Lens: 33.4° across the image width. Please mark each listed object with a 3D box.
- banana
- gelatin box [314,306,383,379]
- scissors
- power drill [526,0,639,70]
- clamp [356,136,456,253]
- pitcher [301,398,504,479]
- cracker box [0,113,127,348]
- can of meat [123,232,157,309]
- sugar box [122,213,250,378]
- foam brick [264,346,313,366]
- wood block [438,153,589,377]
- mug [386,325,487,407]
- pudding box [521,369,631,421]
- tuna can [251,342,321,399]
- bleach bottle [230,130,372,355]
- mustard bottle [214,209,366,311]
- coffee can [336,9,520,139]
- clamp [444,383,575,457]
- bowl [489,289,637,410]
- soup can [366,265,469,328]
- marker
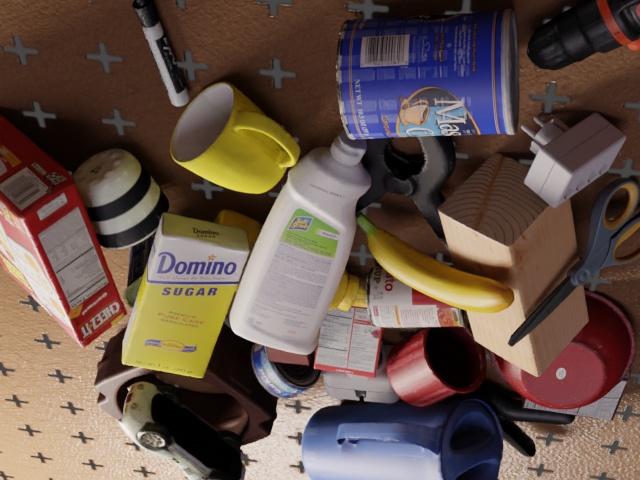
[{"bbox_3d":[0.111,0.034,1.028,0.198,0.037,0.069,27,170,38],"label":"banana"},{"bbox_3d":[0.035,0.109,1.229,0.073,0.030,0.089,8,107,4],"label":"gelatin box"},{"bbox_3d":[0.246,0.013,1.009,0.016,0.201,0.096,30,145,59],"label":"scissors"},{"bbox_3d":[0.289,-0.145,0.873,0.185,0.057,0.187,-24,129,35],"label":"power drill"},{"bbox_3d":[0.091,-0.057,1.039,0.164,0.036,0.210,18,139,5],"label":"clamp"},{"bbox_3d":[0.089,0.257,1.314,0.243,0.144,0.149,-7,110,42],"label":"pitcher"},{"bbox_3d":[-0.293,-0.012,1.108,0.164,0.072,0.214,37,153,32],"label":"cracker box"},{"bbox_3d":[-0.168,0.049,1.187,0.057,0.084,0.102,-38,122,19],"label":"can of meat"},{"bbox_3d":[-0.142,0.061,1.116,0.093,0.048,0.176,12,124,-16],"label":"sugar box"},{"bbox_3d":[-0.032,0.095,1.222,0.053,0.078,0.051,5,141,11],"label":"foam brick"},{"bbox_3d":[0.194,0.028,1.053,0.090,0.090,0.206,31,155,39],"label":"wood block"},{"bbox_3d":[0.140,0.142,1.237,0.117,0.093,0.082,-6,160,-38],"label":"mug"},{"bbox_3d":[0.299,0.168,1.255,0.113,0.039,0.090,9,139,7],"label":"pudding box"},{"bbox_3d":[-0.039,0.144,1.274,0.086,0.086,0.034,35,133,-25],"label":"tuna can"},{"bbox_3d":[-0.007,0.001,1.056,0.102,0.068,0.251,16,127,-14],"label":"bleach bottle"},{"bbox_3d":[-0.034,0.035,1.166,0.191,0.058,0.096,20,135,-9],"label":"mustard bottle"},{"bbox_3d":[0.093,-0.138,0.896,0.140,0.102,0.103,-1,139,15],"label":"coffee can"},{"bbox_3d":[0.220,0.222,1.339,0.171,0.039,0.120,18,136,3],"label":"clamp"},{"bbox_3d":[0.266,0.132,1.171,0.162,0.055,0.162,5,121,8],"label":"bowl"},{"bbox_3d":[0.107,0.061,1.154,0.102,0.068,0.068,-1,139,17],"label":"soup can"},{"bbox_3d":[-0.145,-0.173,0.978,0.020,0.020,0.121,-1,139,15],"label":"marker"}]
